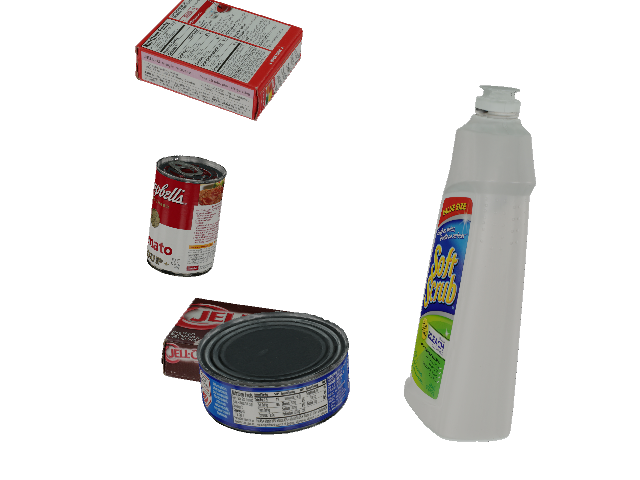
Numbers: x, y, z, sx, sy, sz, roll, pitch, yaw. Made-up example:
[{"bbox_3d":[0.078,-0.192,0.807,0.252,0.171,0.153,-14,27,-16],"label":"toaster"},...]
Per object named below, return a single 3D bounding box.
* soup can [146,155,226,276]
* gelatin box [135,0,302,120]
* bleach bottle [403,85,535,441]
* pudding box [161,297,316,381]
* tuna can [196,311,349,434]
[{"bbox_3d":[-0.132,-0.024,1.042,0.068,0.102,0.068,9,22,-4],"label":"soup can"},{"bbox_3d":[-0.066,-0.122,0.702,0.089,0.030,0.073,20,47,12],"label":"gelatin box"},{"bbox_3d":[0.113,0.013,0.778,0.068,0.251,0.103,1,14,-13],"label":"bleach bottle"},{"bbox_3d":[-0.065,0.087,0.890,0.113,0.039,0.090,10,22,7],"label":"pudding box"},{"bbox_3d":[-0.026,0.074,0.604,0.086,0.034,0.086,-3,22,1],"label":"tuna can"}]
